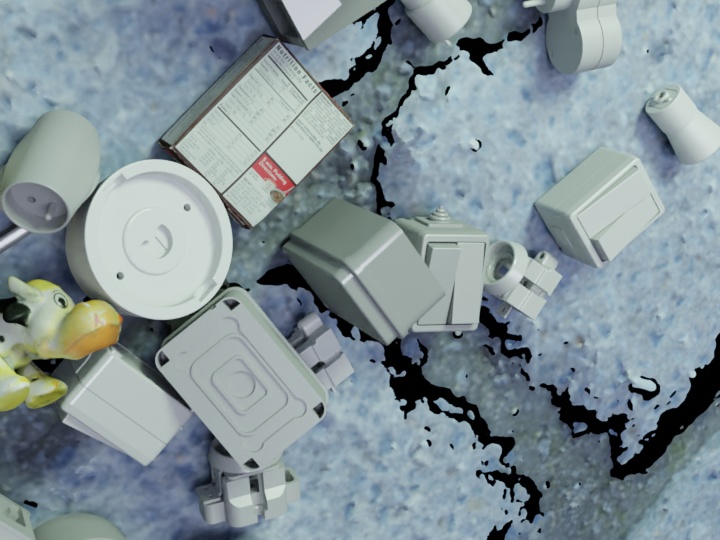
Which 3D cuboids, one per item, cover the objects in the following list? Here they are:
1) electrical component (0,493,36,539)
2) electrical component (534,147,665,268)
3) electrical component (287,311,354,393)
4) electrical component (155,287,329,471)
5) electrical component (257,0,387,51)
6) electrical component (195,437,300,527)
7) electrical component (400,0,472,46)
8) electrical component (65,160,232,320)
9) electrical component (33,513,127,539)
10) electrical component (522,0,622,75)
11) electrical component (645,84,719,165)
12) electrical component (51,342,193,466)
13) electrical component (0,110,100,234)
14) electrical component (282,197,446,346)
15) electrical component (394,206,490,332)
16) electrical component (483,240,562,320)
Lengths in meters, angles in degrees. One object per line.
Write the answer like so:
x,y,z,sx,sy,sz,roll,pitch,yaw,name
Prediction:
-0.310,0.177,0.734,0.150,0.062,0.089,42,86,-29,electrical component
0.208,-0.056,0.902,0.096,0.061,0.061,-40,118,-9,electrical component
-0.043,0.074,0.836,0.055,0.048,0.066,-37,117,-19,electrical component
-0.084,0.077,0.775,0.078,0.057,0.113,-39,96,2,electrical component
-0.045,-0.239,0.730,0.089,0.062,0.150,-35,117,-11,electrical component
-0.087,0.157,0.834,0.078,0.058,0.057,-11,113,-21,electrical component
0.049,-0.204,0.796,0.078,0.040,0.040,42,86,-29,electrical component
-0.150,-0.018,0.743,0.108,0.060,0.108,4,84,-36,electrical component
-0.211,0.232,0.795,0.099,0.064,0.099,-7,109,-23,electrical component
0.157,-0.220,0.834,0.074,0.052,0.138,-14,111,-20,electrical component
0.276,-0.127,0.925,0.065,0.044,0.044,43,85,-24,electrical component
-0.170,0.096,0.774,0.061,0.062,0.096,-49,119,-4,electrical component
-0.214,-0.058,0.705,0.079,0.077,0.044,-24,127,24,electrical component
0.000,0.000,0.794,0.057,0.113,0.078,-42,118,-11,electrical component
0.063,-0.002,0.852,0.062,0.061,0.096,0,105,-25,electrical component
0.129,0.006,0.894,0.055,0.048,0.066,33,90,-36,electrical component
